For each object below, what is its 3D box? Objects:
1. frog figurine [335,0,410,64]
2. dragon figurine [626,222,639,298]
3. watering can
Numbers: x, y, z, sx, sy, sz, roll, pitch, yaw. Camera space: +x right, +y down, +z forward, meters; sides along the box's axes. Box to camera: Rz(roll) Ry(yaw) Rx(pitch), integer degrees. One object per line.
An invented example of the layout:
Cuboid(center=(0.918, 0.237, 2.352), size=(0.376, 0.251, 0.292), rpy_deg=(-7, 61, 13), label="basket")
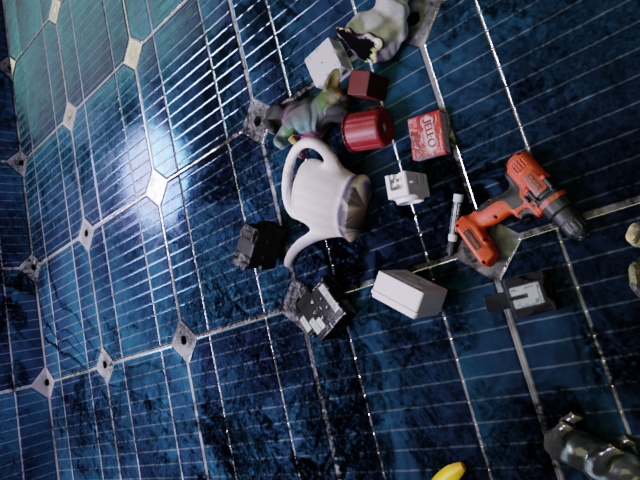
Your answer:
Cuboid(center=(0.131, -0.459, 1.093), size=(0.138, 0.120, 0.161), rpy_deg=(22, 67, 46), label="frog figurine")
Cuboid(center=(0.495, 0.098, 0.636), size=(0.243, 0.419, 0.119), rpy_deg=(17, 123, 0), label="dragon figurine")
Cuboid(center=(0.004, -0.059, 1.170), size=(0.226, 0.105, 0.341), rpy_deg=(22, 122, 31), label="watering can")
